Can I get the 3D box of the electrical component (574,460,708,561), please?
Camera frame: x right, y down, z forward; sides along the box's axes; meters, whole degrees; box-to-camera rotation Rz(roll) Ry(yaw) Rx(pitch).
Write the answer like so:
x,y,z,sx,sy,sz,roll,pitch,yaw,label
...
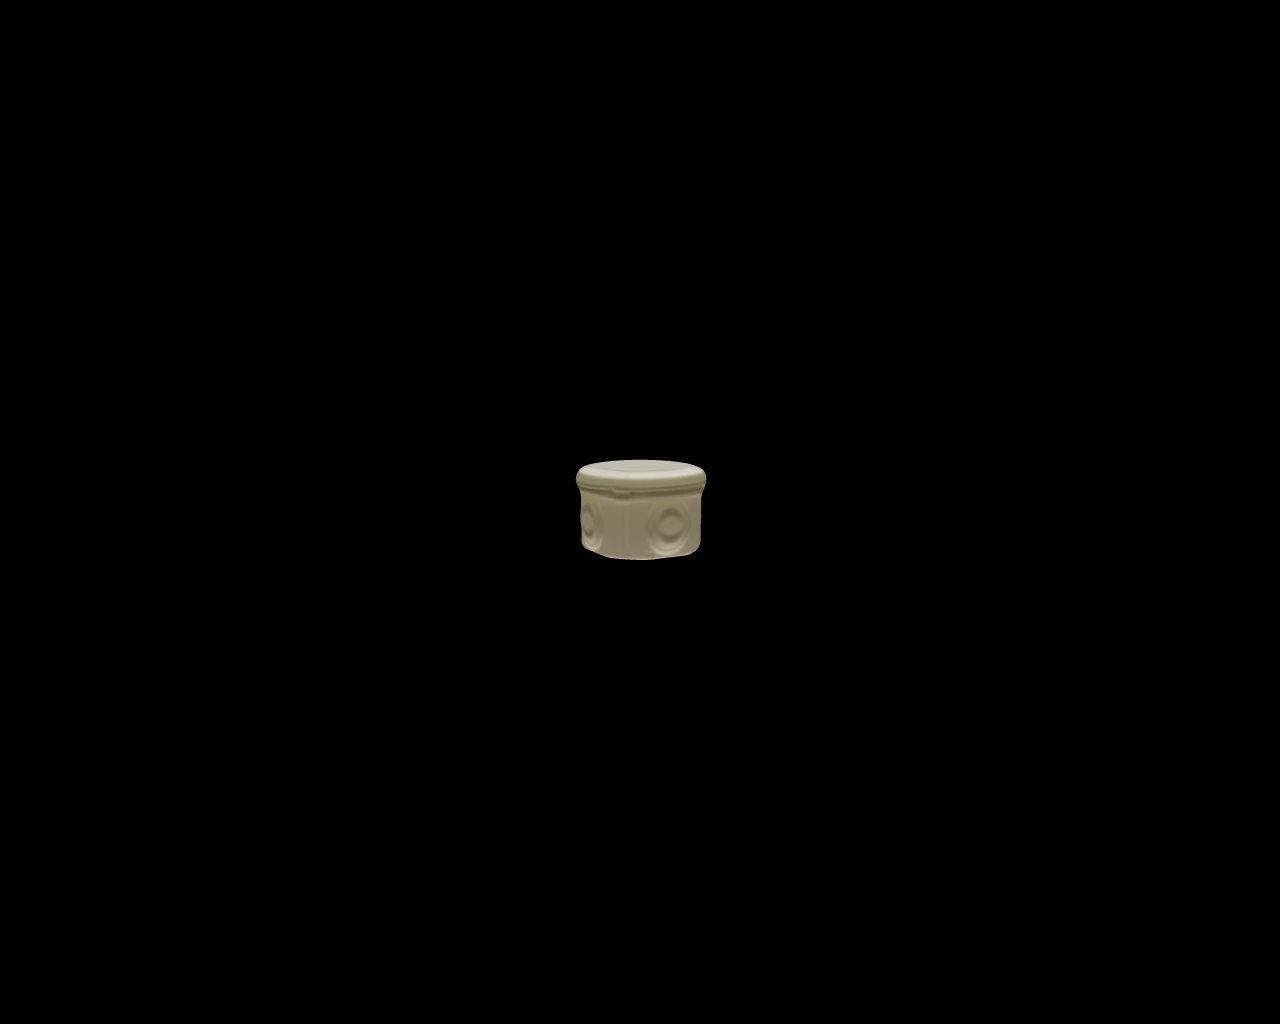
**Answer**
x,y,z,sx,sy,sz,roll,pitch,yaw,label
0.001,-0.003,0.650,0.080,0.051,0.080,0,10,0,electrical component
